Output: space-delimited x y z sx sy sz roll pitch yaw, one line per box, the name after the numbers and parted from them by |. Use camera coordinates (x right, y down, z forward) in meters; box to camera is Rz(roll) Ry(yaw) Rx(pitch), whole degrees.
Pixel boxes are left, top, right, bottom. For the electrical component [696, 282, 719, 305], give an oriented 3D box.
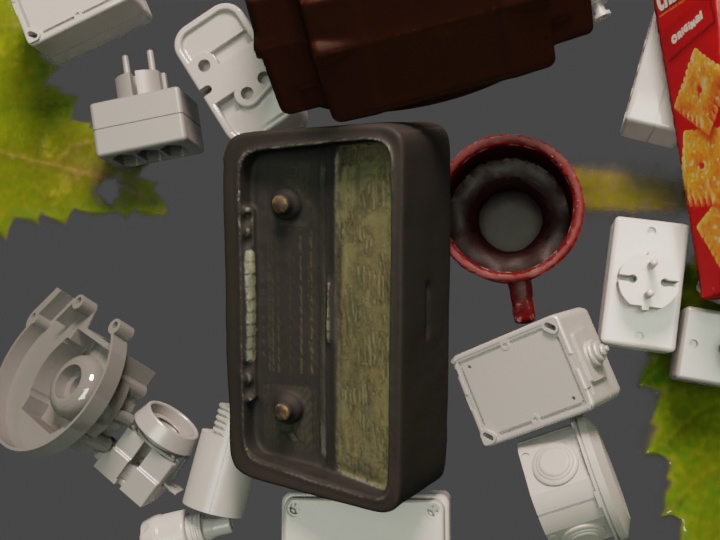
0.254 0.009 0.695 0.062 0.043 0.043 26 88 9 | electrical component

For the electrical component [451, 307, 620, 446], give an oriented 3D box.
0.119 0.065 0.686 0.096 0.061 0.061 -27 80 32 | electrical component

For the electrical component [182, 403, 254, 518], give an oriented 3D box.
-0.089 0.123 0.733 0.043 0.043 0.081 14 86 10 | electrical component

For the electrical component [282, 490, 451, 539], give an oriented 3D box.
0.006 0.199 0.704 0.109 0.056 0.108 -1 84 8 | electrical component

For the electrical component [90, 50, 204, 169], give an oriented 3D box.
-0.154 -0.118 0.767 0.066 0.047 0.076 -10 83 7 | electrical component

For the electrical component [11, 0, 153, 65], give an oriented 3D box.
-0.195 -0.198 0.775 0.096 0.061 0.061 -24 81 5 | electrical component

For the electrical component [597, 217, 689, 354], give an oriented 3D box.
0.183 0.009 0.689 0.047 0.076 0.083 7 85 9 | electrical component

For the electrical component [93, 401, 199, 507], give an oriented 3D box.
-0.144 0.124 0.740 0.066 0.048 0.055 38 98 11 | electrical component

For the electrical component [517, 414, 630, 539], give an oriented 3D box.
0.136 0.136 0.681 0.051 0.080 0.080 -21 81 11 | electrical component

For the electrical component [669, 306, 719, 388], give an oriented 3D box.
0.244 0.052 0.675 0.083 0.076 0.047 9 85 9 | electrical component

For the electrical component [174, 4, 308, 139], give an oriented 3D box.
-0.081 -0.130 0.751 0.054 0.059 0.095 -33 80 4 | electrical component

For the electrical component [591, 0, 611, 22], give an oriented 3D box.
0.151 -0.207 0.736 0.040 0.040 0.078 -22 81 5 | electrical component

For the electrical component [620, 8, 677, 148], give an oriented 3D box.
0.222 -0.124 0.713 0.076 0.047 0.083 16 86 10 | electrical component

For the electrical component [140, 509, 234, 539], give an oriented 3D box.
-0.117 0.180 0.735 0.061 0.035 0.035 -14 82 4 | electrical component
